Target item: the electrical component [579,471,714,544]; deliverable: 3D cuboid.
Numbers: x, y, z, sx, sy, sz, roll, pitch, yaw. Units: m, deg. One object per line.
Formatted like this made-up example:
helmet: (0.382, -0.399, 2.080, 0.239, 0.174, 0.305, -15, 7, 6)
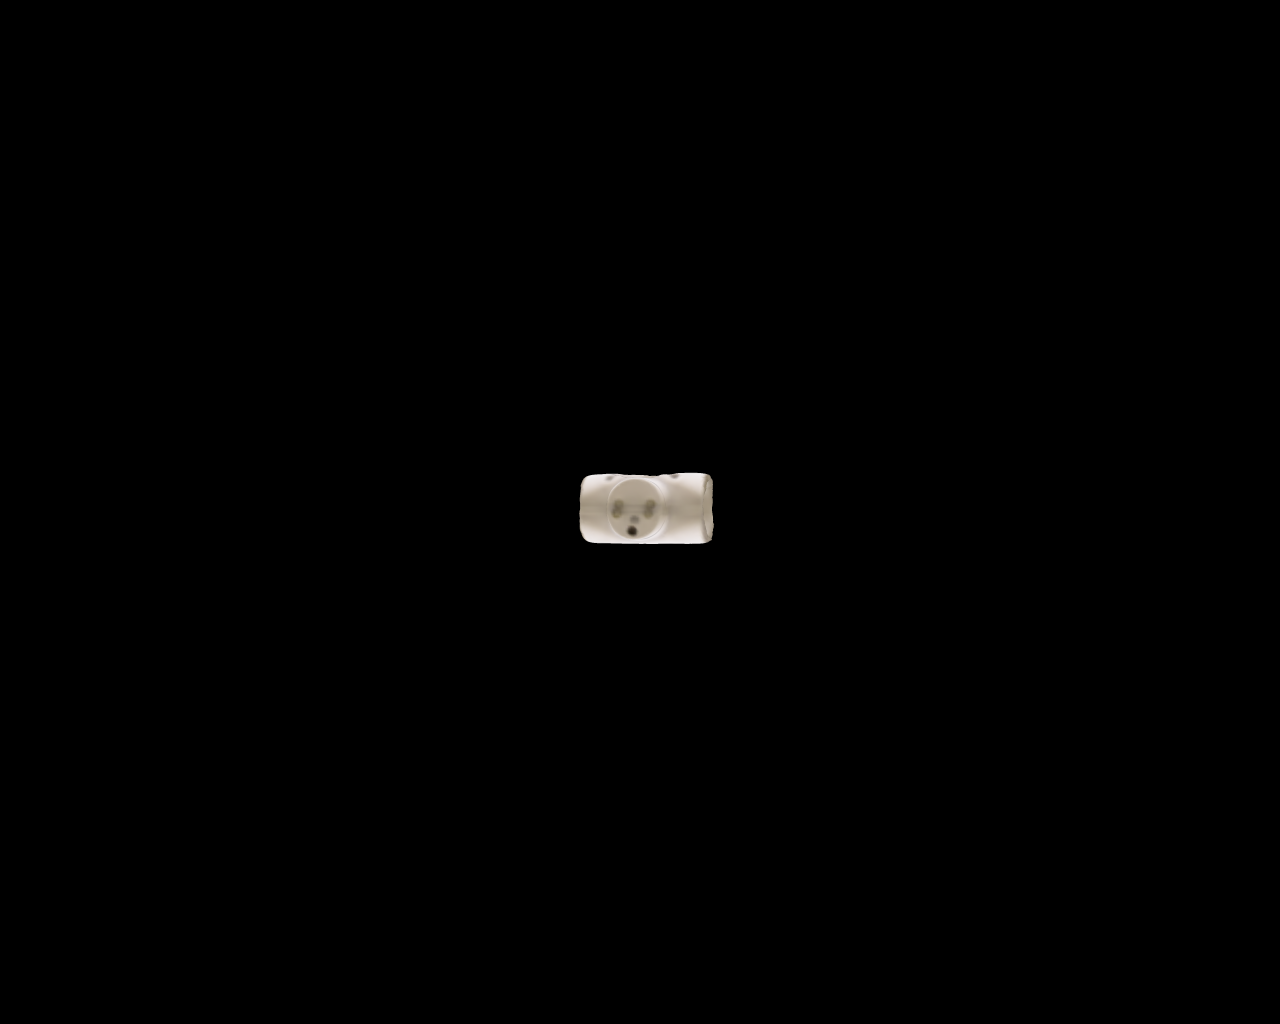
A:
electrical component: (0.001, -0.003, 0.650, 0.077, 0.044, 0.079, 0, 0, 13)
